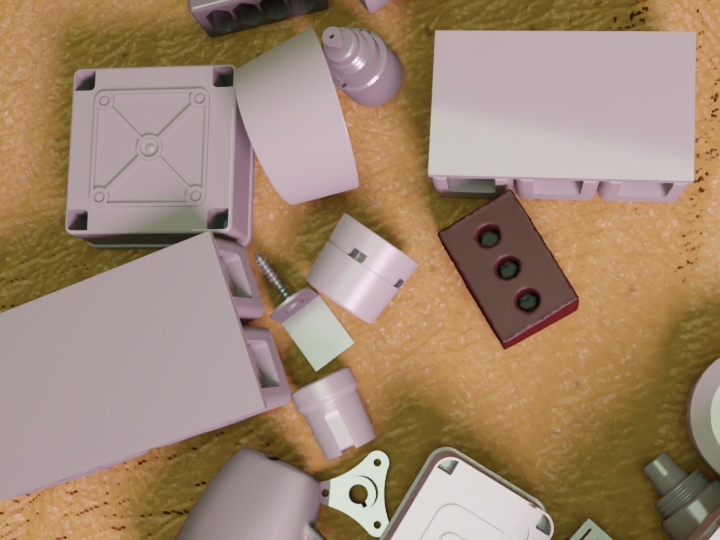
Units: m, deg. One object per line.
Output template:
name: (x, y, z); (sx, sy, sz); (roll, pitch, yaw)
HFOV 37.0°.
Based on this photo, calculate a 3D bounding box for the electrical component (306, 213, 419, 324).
electrical component: (0.000, 0.000, 0.655); (0.055, 0.055, 0.047); (35, 91, 11)

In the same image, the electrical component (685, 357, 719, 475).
electrical component: (0.226, 0.084, 0.612); (0.080, 0.051, 0.080); (-1, 82, 8)

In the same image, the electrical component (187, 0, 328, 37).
electrical component: (-0.071, -0.203, 0.698); (0.083, 0.047, 0.075); (-12, 80, 6)

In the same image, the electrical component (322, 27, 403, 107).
electrical component: (-0.002, -0.130, 0.665); (0.040, 0.078, 0.040); (-5, 78, 22)

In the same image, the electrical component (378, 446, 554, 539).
electrical component: (0.050, 0.167, 0.617); (0.078, 0.057, 0.113); (31, 87, 3)

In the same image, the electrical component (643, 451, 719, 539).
electrical component: (0.189, 0.133, 0.614); (0.048, 0.048, 0.062); (-39, 71, 1)

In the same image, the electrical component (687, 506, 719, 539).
electrical component: (0.185, 0.202, 0.539); (0.105, 0.060, 0.186); (42, 85, 14)

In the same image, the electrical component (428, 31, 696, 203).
electrical component: (0.120, -0.091, 0.647); (0.150, 0.061, 0.089); (2, 82, 8)

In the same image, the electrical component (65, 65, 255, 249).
electrical component: (-0.124, -0.070, 0.681); (0.109, 0.056, 0.108); (0, 82, 8)

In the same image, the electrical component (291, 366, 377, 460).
electrical component: (-0.015, 0.087, 0.652); (0.040, 0.040, 0.046); (-26, 85, 4)

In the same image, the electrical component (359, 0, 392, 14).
electrical component: (0.018, -0.223, 0.635); (0.089, 0.150, 0.061); (-38, 77, 1)

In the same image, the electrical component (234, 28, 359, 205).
electrical component: (-0.033, -0.090, 0.650); (0.064, 0.099, 0.099); (-20, 79, 11)

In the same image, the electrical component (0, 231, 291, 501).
electrical component: (-0.146, 0.061, 0.652); (0.186, 0.060, 0.105); (-20, 81, 13)

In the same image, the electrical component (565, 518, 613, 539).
electrical component: (0.119, 0.185, 0.606); (0.042, 0.064, 0.081); (41, 89, 12)
